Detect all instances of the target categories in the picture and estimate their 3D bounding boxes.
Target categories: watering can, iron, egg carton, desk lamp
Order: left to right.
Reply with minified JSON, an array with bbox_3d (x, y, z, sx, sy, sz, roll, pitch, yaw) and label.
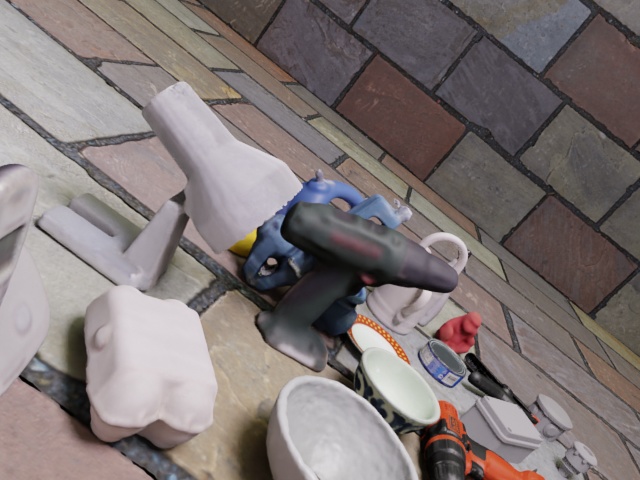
[{"bbox_3d":[-0.151,0.106,0.497,0.108,0.069,0.150,24,24,-38],"label":"egg carton"},{"bbox_3d":[-0.154,-0.046,0.618,0.203,0.213,0.118,37,18,-6],"label":"desk lamp"},{"bbox_3d":[0.028,-0.048,1.082,0.259,0.141,0.118,15,30,-51],"label":"iron"},{"bbox_3d":[0.178,0.063,1.023,0.101,0.194,0.172,27,21,-31],"label":"watering can"}]

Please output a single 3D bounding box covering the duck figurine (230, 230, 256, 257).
[{"bbox_3d":[-0.104,-0.027,0.870,0.105,0.086,0.077,26,22,-33],"label":"duck figurine"}]

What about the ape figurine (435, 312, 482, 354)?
[{"bbox_3d":[0.272,0.175,1.101,0.078,0.092,0.076,36,19,-8],"label":"ape figurine"}]

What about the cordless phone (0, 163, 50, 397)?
[{"bbox_3d":[-0.217,0.021,0.387,0.094,0.185,0.147,34,19,-14],"label":"cordless phone"}]

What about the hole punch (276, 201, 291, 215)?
[{"bbox_3d":[-0.103,-0.064,0.950,0.109,0.091,0.101,33,19,-17],"label":"hole punch"}]

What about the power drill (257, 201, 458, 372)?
[{"bbox_3d":[0.029,0.061,0.722,0.230,0.208,0.075,33,19,-17],"label":"power drill"}]

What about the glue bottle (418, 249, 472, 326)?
[{"bbox_3d":[0.231,0.083,1.109,0.078,0.173,0.037,43,19,11],"label":"glue bottle"}]

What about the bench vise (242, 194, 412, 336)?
[{"bbox_3d":[0.009,0.008,0.789,0.208,0.219,0.121,31,20,-22],"label":"bench vise"}]

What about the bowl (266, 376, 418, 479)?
[{"bbox_3d":[0.009,0.214,0.540,0.168,0.074,0.167,34,19,-13],"label":"bowl"}]
